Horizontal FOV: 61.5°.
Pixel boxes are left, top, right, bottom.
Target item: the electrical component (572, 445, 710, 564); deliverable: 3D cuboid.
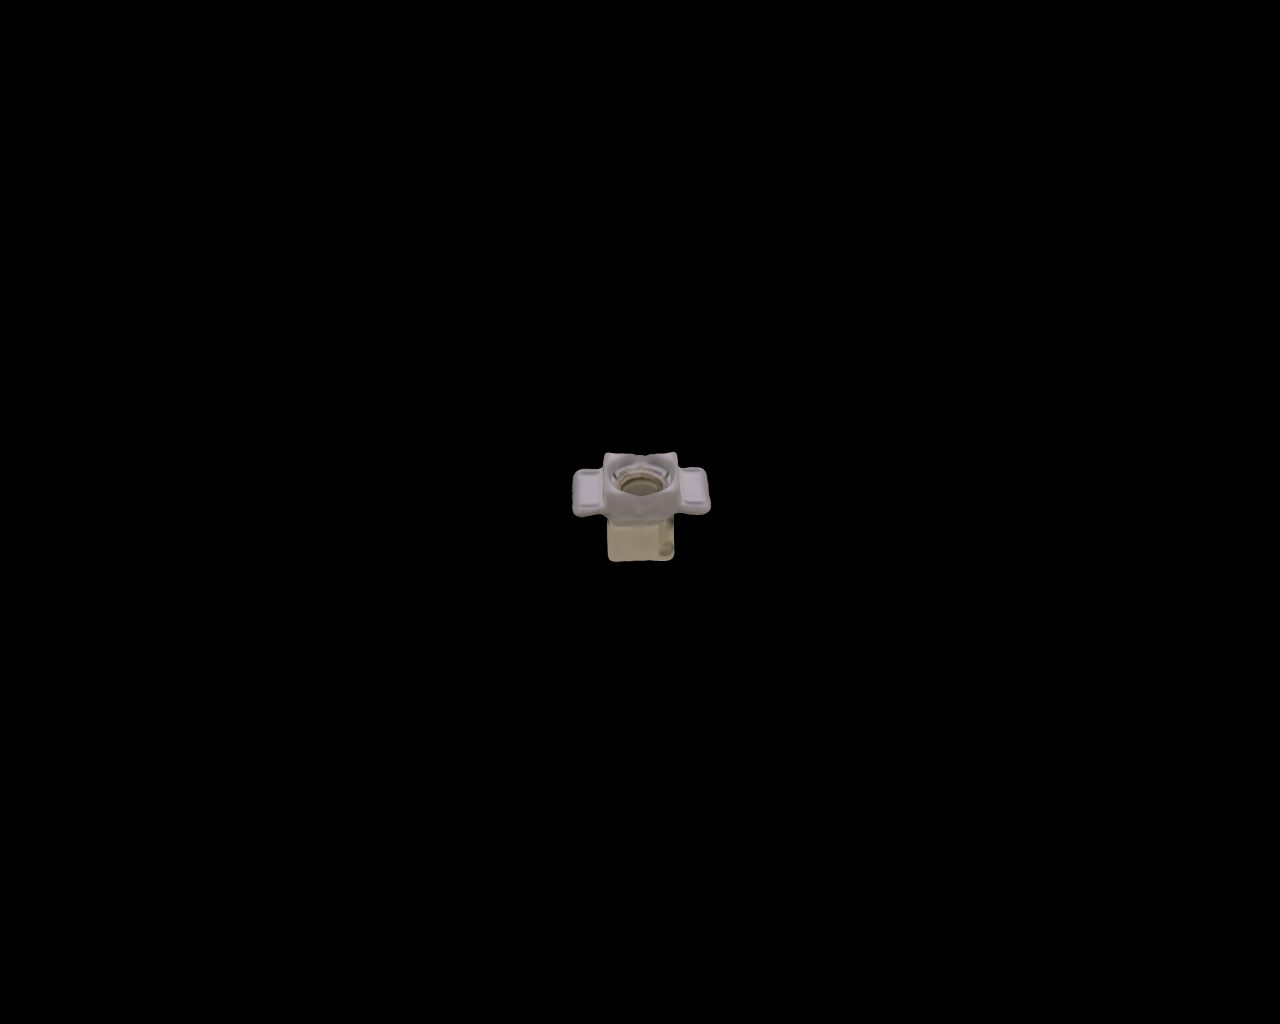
[{"bbox_3d":[0.001,-0.003,0.650,0.081,0.063,0.042,0,40,0],"label":"electrical component"}]
